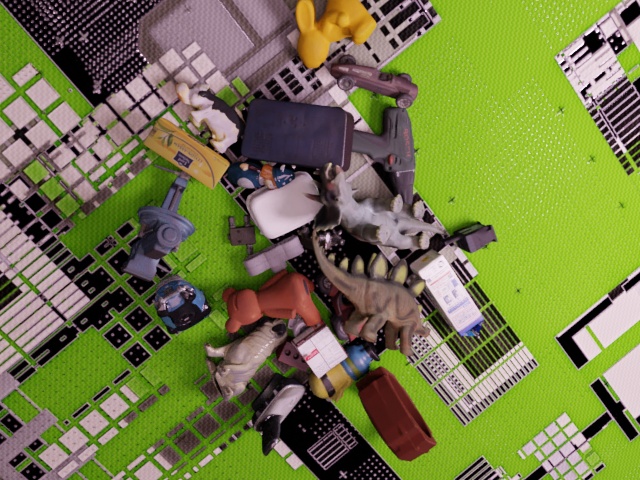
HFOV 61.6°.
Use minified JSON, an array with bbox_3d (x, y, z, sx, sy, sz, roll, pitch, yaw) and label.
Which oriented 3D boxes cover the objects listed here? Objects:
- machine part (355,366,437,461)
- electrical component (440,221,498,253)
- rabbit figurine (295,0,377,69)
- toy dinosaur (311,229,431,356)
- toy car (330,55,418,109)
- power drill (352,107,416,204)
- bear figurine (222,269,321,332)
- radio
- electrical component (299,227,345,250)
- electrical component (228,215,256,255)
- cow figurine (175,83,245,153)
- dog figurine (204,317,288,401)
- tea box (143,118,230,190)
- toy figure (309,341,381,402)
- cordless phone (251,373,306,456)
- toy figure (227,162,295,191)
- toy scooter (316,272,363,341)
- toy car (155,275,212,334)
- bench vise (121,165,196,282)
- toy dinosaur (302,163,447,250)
[{"bbox_3d":[0.175,0.406,1.254,0.087,0.200,0.202,-37,59,4],"label":"machine part"},{"bbox_3d":[0.354,0.000,1.288,0.119,0.075,0.047,-25,103,-8],"label":"electrical component"},{"bbox_3d":[0.014,-0.446,1.137,0.162,0.122,0.173,41,111,-20],"label":"rabbit figurine"},{"bbox_3d":[0.126,0.129,1.200,0.471,0.105,0.198,30,74,-41],"label":"toy dinosaur"},{"bbox_3d":[0.122,-0.351,1.178,0.202,0.053,0.089,16,54,-11],"label":"toy car"},{"bbox_3d":[0.118,-0.185,1.216,0.207,0.086,0.231,2,98,-5],"label":"power drill"},{"bbox_3d":[-0.113,0.147,1.214,0.196,0.120,0.131,-22,147,9],"label":"bear figurine"},{"bbox_3d":[-0.046,-0.223,1.145,0.230,0.073,0.131,10,98,14],"label":"radio"},{"bbox_3d":[-0.003,-0.004,1.225,0.078,0.102,0.045,-19,110,-28],"label":"electrical component"},{"bbox_3d":[-0.180,-0.010,1.231,0.063,0.021,0.094,-7,102,-7],"label":"electrical component"},{"bbox_3d":[-0.231,-0.277,1.150,0.098,0.068,0.167,-38,107,-7],"label":"cow figurine"},{"bbox_3d":[-0.160,0.277,1.258,0.190,0.121,0.172,-21,146,-26],"label":"dog figurine"},{"bbox_3d":[-0.280,-0.185,1.145,0.169,0.098,0.068,35,94,-15],"label":"tea box"},{"bbox_3d":[0.055,0.311,1.297,0.180,0.082,0.089,-40,92,5],"label":"toy figure"},{"bbox_3d":[-0.096,0.401,1.236,0.088,0.184,0.146,39,93,-9],"label":"cordless phone"},{"bbox_3d":[-0.126,-0.137,1.166,0.155,0.064,0.057,10,91,26],"label":"toy figure"},{"bbox_3d":[0.078,0.143,1.274,0.135,0.075,0.183,-20,99,-9],"label":"toy scooter"},{"bbox_3d":[-0.317,0.132,1.189,0.109,0.161,0.103,-32,60,-9],"label":"toy car"},{"bbox_3d":[-0.333,-0.036,1.144,0.129,0.223,0.240,22,66,-17],"label":"bench vise"},{"bbox_3d":[0.121,-0.042,1.201,0.404,0.192,0.131,22,81,-52],"label":"toy dinosaur"}]
